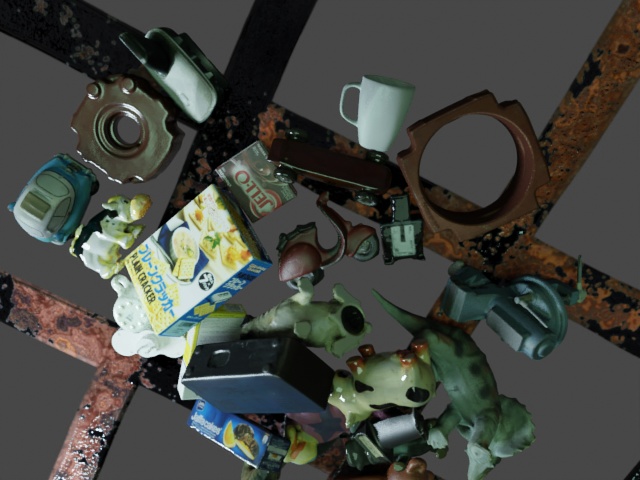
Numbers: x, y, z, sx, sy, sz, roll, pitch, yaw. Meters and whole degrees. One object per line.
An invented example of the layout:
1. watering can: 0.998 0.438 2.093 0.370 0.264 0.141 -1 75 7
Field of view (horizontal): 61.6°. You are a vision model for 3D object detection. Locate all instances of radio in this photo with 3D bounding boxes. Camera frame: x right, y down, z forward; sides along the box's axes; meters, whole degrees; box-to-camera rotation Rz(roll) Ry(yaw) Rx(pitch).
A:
1. radio: -0.105 0.221 0.868 0.230 0.073 0.131 -14 133 33

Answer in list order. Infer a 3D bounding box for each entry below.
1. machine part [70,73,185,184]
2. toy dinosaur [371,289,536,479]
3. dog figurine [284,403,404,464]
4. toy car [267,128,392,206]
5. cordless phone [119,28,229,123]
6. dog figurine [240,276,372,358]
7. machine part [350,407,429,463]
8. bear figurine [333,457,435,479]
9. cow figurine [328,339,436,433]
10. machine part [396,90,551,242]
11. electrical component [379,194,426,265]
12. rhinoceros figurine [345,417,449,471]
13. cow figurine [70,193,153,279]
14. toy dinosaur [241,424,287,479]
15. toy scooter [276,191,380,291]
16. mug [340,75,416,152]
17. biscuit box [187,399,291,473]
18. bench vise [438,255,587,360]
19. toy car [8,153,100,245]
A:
1. machine part: -0.315 -0.179 0.879 0.179 0.056 0.179 1 107 3
2. toy dinosaur: 0.239 0.236 0.927 0.131 0.192 0.404 -25 88 42
3. dog figurine: 0.043 0.318 0.975 0.219 0.108 0.191 3 105 0
4. toy car: 0.017 -0.117 0.868 0.202 0.053 0.089 14 78 -1
5. cordless phone: -0.213 -0.245 0.787 0.089 0.184 0.146 -40 100 8
6. dog figurine: -0.028 0.155 0.916 0.172 0.121 0.190 30 142 -20
7. machine part: 0.120 0.325 0.892 0.139 0.039 0.084 -38 94 33
8. bear figurine: 0.121 0.487 1.011 0.196 0.132 0.120 -13 138 11
9. cow figurine: 0.092 0.234 0.858 0.195 0.085 0.127 -15 96 32
10. machine part: 0.237 -0.116 0.848 0.201 0.087 0.201 -25 104 10
11. electrical component: 0.135 -0.021 0.900 0.075 0.048 0.119 -10 105 6
12. rhinoceros figurine: 0.140 0.370 0.986 0.190 0.112 0.073 -12 85 -6
13. cow figurine: -0.357 -0.023 0.920 0.098 0.068 0.167 32 106 -4
14. toy dinosaur: -0.165 0.550 1.006 0.105 0.198 0.470 22 105 0
15. toy scooter: -0.002 -0.003 0.901 0.184 0.075 0.135 -25 102 7
16. mug: 0.085 -0.196 0.837 0.110 0.081 0.107 7 114 -6
17. biscuit box: -0.149 0.340 0.952 0.062 0.203 0.059 41 67 -46
18. bench vise: 0.327 0.098 0.877 0.240 0.224 0.128 -10 113 -25
19. toy car: -0.450 -0.060 0.898 0.109 0.103 0.161 37 107 -8
